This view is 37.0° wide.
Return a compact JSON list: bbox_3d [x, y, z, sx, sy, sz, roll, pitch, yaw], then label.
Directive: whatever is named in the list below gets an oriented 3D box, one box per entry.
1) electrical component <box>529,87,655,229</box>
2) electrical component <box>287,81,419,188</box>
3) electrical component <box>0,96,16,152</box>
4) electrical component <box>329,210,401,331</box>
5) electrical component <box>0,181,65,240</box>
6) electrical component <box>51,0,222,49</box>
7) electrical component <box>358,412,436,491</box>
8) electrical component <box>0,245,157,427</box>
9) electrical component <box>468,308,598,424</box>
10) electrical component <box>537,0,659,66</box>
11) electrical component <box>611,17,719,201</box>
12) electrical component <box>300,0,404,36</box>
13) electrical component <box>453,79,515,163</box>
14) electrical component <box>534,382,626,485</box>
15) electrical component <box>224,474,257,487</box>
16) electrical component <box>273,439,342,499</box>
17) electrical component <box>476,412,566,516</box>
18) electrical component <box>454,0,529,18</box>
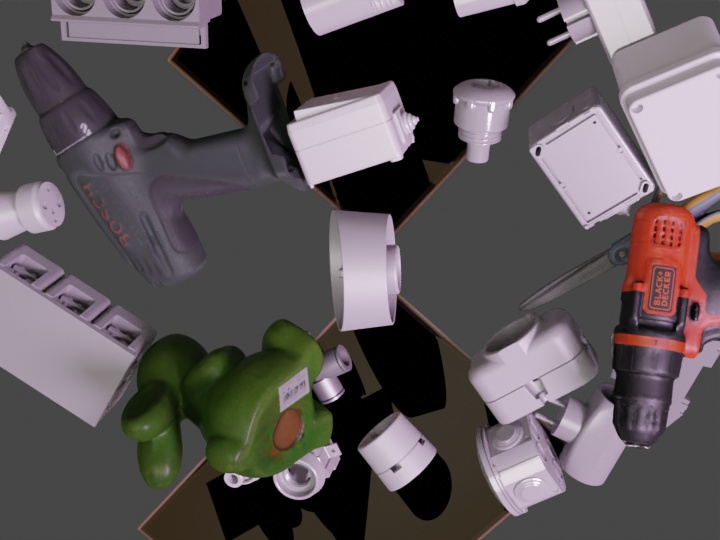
[{"bbox_3d":[0.179,-0.082,0.821,0.062,0.061,0.096,-32,108,22],"label":"electrical component"},{"bbox_3d":[-0.002,-0.113,0.847,0.096,0.061,0.061,-16,106,18],"label":"electrical component"},{"bbox_3d":[-0.354,-0.117,0.910,0.100,0.099,0.048,10,156,9],"label":"electrical component"},{"bbox_3d":[0.000,0.000,0.873,0.064,0.099,0.099,-2,110,7],"label":"electrical component"},{"bbox_3d":[-0.296,-0.053,0.949,0.055,0.045,0.045,-10,107,16],"label":"electrical component"},{"bbox_3d":[-0.175,-0.220,0.848,0.121,0.063,0.078,6,111,11],"label":"electrical component"},{"bbox_3d":[0.031,0.158,0.946,0.055,0.055,0.047,-40,94,23],"label":"electrical component"},{"bbox_3d":[-0.272,0.057,0.975,0.150,0.061,0.089,33,114,0],"label":"electrical component"},{"bbox_3d":[0.140,0.076,0.889,0.095,0.053,0.059,-32,100,22],"label":"electrical component"},{"bbox_3d":[0.168,-0.190,0.787,0.076,0.047,0.083,-22,104,20],"label":"electrical component"},{"bbox_3d":[0.236,-0.112,0.769,0.078,0.057,0.113,-21,133,20],"label":"electrical component"},{"bbox_3d":[-0.001,-0.213,0.820,0.081,0.043,0.043,-16,106,18],"label":"electrical component"},{"bbox_3d":[0.094,-0.115,0.835,0.048,0.048,0.062,9,118,10],"label":"electrical component"},{"bbox_3d":[0.187,0.130,0.904,0.079,0.043,0.077,25,114,3],"label":"electrical component"},{"bbox_3d":[-0.106,0.174,0.980,0.048,0.062,0.048,4,111,12],"label":"electrical component"},{"bbox_3d":[-0.051,0.175,0.970,0.066,0.055,0.048,-20,105,19],"label":"electrical component"},{"bbox_3d":[0.135,0.162,0.910,0.051,0.080,0.080,-27,102,16],"label":"electrical component"},{"bbox_3d":[0.097,-0.227,0.754,0.057,0.113,0.078,-10,107,20],"label":"electrical component"}]
